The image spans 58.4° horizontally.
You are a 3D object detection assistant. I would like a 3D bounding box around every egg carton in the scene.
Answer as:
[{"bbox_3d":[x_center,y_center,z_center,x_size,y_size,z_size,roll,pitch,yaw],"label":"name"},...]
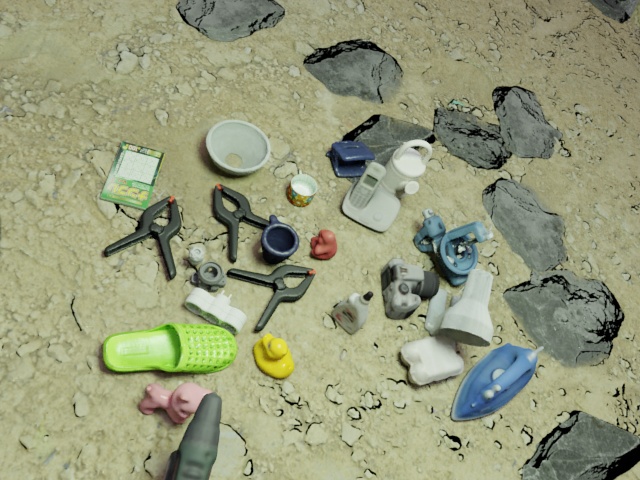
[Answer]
[{"bbox_3d":[0.268,0.285,1.370,0.151,0.069,0.107,-9,65,-25],"label":"egg carton"}]

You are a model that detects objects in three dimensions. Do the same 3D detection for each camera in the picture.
[{"bbox_3d":[0.234,0.118,1.436,0.137,0.100,0.143,7,59,-16],"label":"camera"}]

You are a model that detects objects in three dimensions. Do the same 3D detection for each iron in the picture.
[{"bbox_3d":[0.424,0.335,1.354,0.259,0.141,0.118,-31,75,-32],"label":"iron"}]

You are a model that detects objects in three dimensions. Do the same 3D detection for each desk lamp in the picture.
[{"bbox_3d":[0.337,0.173,1.374,0.118,0.213,0.203,22,56,-6],"label":"desk lamp"}]

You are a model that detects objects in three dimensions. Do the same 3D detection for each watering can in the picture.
[{"bbox_3d":[0.241,-0.199,1.569,0.101,0.194,0.172,-11,65,-25],"label":"watering can"}]

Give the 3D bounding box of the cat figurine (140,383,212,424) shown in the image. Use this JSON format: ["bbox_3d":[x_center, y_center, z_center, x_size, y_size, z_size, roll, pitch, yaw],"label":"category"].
[{"bbox_3d":[-0.282,0.310,1.122,0.128,0.117,0.067,18,56,-10],"label":"cat figurine"}]

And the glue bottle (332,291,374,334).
[{"bbox_3d":[0.085,0.156,1.315,0.078,0.173,0.037,43,56,8],"label":"glue bottle"}]

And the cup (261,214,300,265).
[{"bbox_3d":[-0.109,0.007,1.379,0.092,0.095,0.117,-9,65,-25],"label":"cup"}]

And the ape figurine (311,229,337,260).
[{"bbox_3d":[0.013,0.005,1.426,0.076,0.092,0.078,40,56,6],"label":"ape figurine"}]

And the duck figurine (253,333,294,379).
[{"bbox_3d":[-0.093,0.248,1.248,0.078,0.086,0.104,-36,78,-33],"label":"duck figurine"}]

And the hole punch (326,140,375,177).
[{"bbox_3d":[0.086,-0.239,1.598,0.109,0.091,0.101,-7,63,-23],"label":"hole punch"}]

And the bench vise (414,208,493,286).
[{"bbox_3d":[0.338,-0.001,1.473,0.207,0.219,0.122,40,56,6],"label":"bench vise"}]

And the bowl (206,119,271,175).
[{"bbox_3d":[-0.216,-0.228,1.489,0.168,0.074,0.167,9,58,-15],"label":"bowl"}]

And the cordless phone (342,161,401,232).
[{"bbox_3d":[0.151,-0.116,1.492,0.147,0.185,0.094,25,55,-4],"label":"cordless phone"}]

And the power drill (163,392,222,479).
[{"bbox_3d":[-0.233,0.408,1.028,0.076,0.208,0.229,16,57,-10],"label":"power drill"}]
